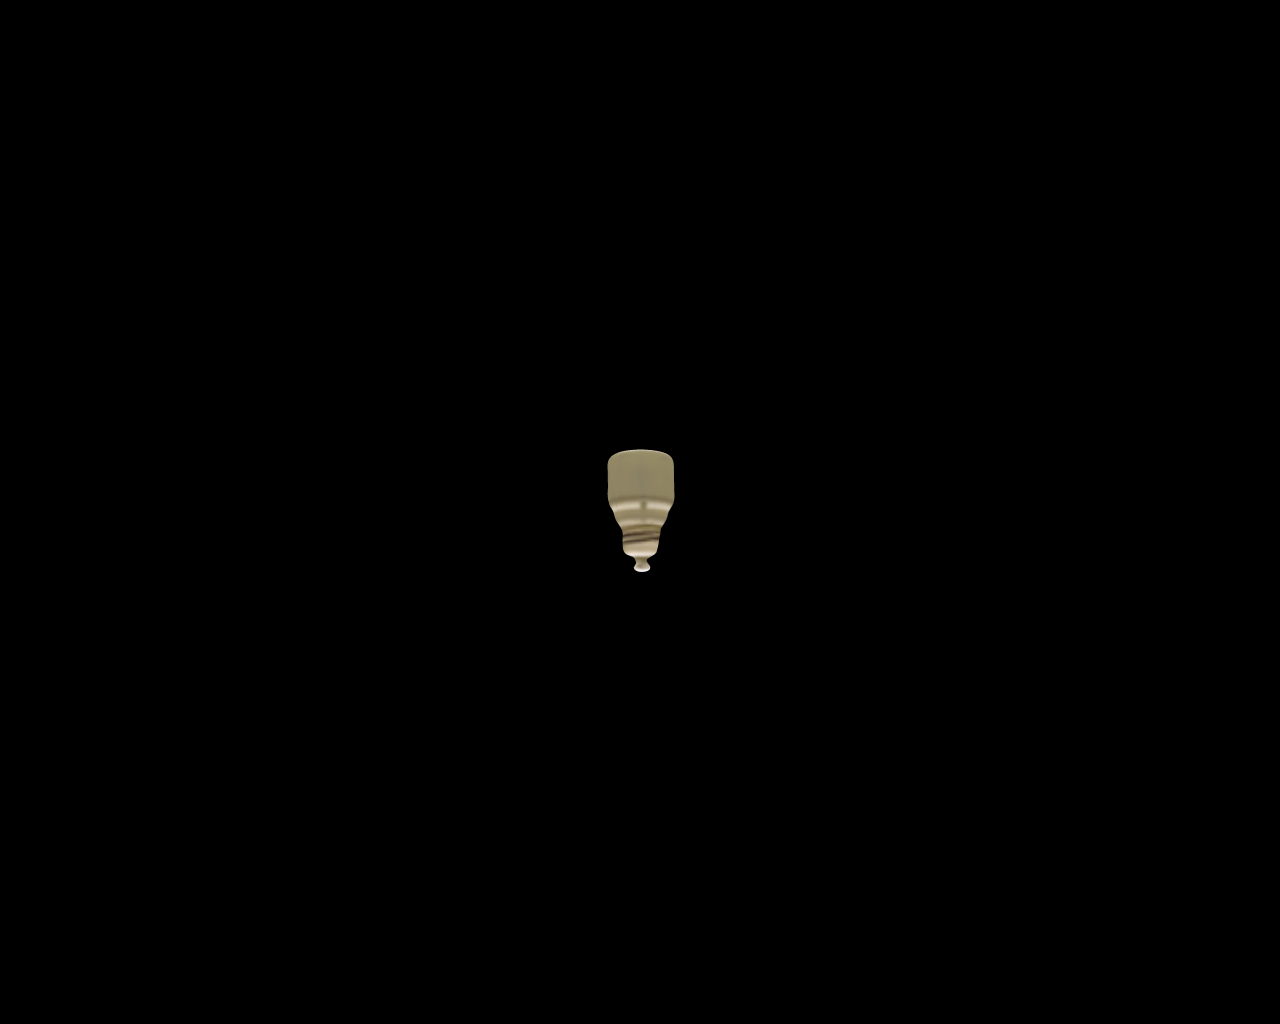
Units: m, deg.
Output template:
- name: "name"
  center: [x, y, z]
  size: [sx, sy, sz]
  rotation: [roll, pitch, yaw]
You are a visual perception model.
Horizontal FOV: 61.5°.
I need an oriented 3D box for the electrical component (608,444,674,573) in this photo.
- name: "electrical component"
  center: [0.001, -0.003, 0.650]
  size: [0.040, 0.078, 0.040]
  rotation: [0, -9, 0]
